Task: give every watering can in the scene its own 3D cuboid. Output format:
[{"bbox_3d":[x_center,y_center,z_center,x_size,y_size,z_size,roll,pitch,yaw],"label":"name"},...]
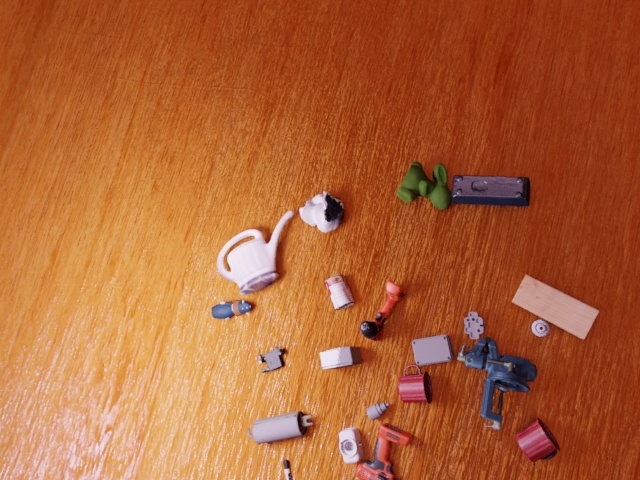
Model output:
[{"bbox_3d":[-0.209,0.054,1.820,0.345,0.103,0.227,-29,71,14],"label":"watering can"}]

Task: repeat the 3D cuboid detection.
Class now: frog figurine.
[{"bbox_3d":[0.005,-0.090,1.787,0.157,0.123,0.138,-28,77,52],"label":"frog figurine"}]
